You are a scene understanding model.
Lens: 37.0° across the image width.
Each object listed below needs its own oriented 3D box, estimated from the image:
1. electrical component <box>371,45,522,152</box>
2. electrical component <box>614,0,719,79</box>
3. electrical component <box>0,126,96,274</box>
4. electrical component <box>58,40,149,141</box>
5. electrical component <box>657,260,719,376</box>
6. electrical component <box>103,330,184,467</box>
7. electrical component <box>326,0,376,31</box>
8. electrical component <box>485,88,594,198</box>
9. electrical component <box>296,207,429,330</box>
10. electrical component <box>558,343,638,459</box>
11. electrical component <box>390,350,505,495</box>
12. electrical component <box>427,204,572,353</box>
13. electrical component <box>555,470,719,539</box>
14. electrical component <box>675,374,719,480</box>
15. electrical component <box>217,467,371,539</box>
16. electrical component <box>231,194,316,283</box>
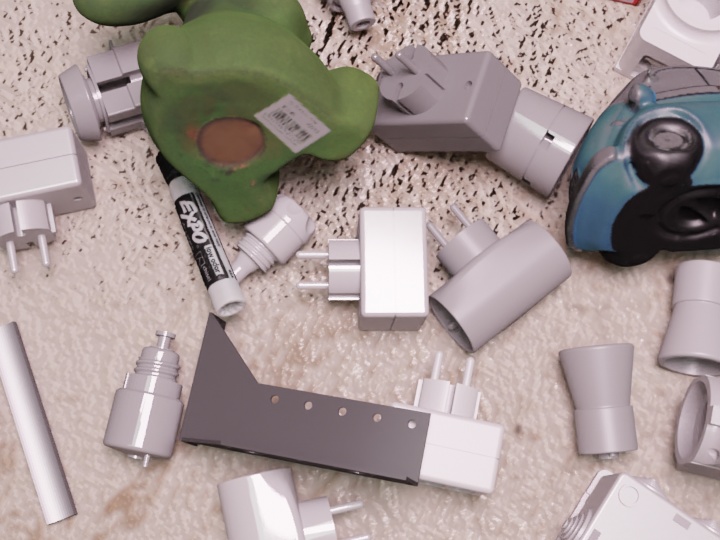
[{"bbox_3d":[0.037,-0.108,0.636,0.083,0.076,0.047,6,71,44],"label":"electrical component"},{"bbox_3d":[0.258,-0.191,0.691,0.105,0.060,0.186,29,77,4],"label":"electrical component"},{"bbox_3d":[-0.202,-0.035,0.641,0.083,0.047,0.075,-13,77,-5],"label":"electrical component"},{"bbox_3d":[-0.152,-0.107,0.662,0.055,0.048,0.066,-19,78,-15],"label":"electrical component"},{"bbox_3d":[0.205,0.027,0.648,0.044,0.044,0.065,12,72,0],"label":"electrical component"},{"bbox_3d":[-0.121,0.074,0.622,0.040,0.040,0.078,11,76,0],"label":"electrical component"},{"bbox_3d":[-0.007,-0.184,0.687,0.043,0.043,0.062,-16,79,-6],"label":"electrical component"},{"bbox_3d":[0.110,-0.080,0.662,0.047,0.055,0.055,31,77,9],"label":"electrical component"},{"bbox_3d":[0.000,0.000,0.641,0.077,0.047,0.065,0,77,-3],"label":"electrical component"},{"bbox_3d":[0.143,0.078,0.633,0.044,0.044,0.065,-4,81,-4],"label":"electrical component"},{"bbox_3d":[0.048,0.086,0.623,0.066,0.047,0.076,12,76,0],"label":"electrical component"},{"bbox_3d":[0.073,-0.004,0.647,0.077,0.043,0.079,-37,80,-10],"label":"electrical component"},{"bbox_3d":[0.156,0.172,0.606,0.100,0.048,0.099,34,78,6],"label":"electrical component"},{"bbox_3d":[0.215,0.091,0.607,0.056,0.089,0.050,14,76,1],"label":"electrical component"},{"bbox_3d":[-0.034,0.150,0.606,0.079,0.043,0.077,-12,77,-5],"label":"electrical component"},{"bbox_3d":[-0.058,-0.015,0.649,0.035,0.035,0.061,43,82,8],"label":"electrical component"}]
